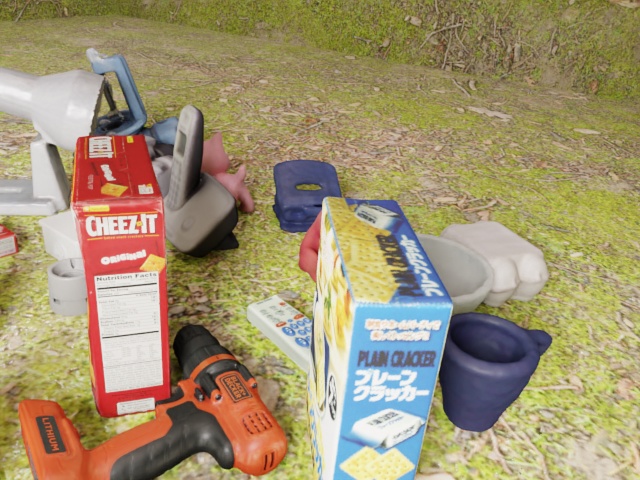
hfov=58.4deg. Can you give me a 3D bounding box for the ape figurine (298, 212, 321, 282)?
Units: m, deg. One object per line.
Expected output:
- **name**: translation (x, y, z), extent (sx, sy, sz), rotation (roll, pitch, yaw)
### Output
- **ape figurine**: translation (0.007, 0.003, 0.758), extent (0.078, 0.092, 0.076), rotation (-7, 29, -23)

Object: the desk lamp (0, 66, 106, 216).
- **desk lamp**: translation (-0.415, -0.149, 0.840), extent (0.203, 0.214, 0.117), rotation (-1, 27, -13)

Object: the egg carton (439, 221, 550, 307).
- **egg carton**: translation (0.229, 0.027, 0.778), extent (0.107, 0.069, 0.150), rotation (-7, 29, -23)

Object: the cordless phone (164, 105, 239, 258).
- **cordless phone**: translation (-0.170, -0.082, 0.787), extent (0.094, 0.185, 0.147), rotation (-14, 32, -33)

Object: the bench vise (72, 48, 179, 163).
- **bench vise**: translation (-0.325, -0.219, 0.990), extent (0.208, 0.220, 0.121), rotation (-20, 37, -41)

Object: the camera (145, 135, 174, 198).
- **camera**: translation (-0.271, -0.120, 0.937), extent (0.142, 0.101, 0.137), rotation (17, 29, 22)

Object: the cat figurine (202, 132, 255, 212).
- **cat figurine**: translation (-0.163, -0.111, 0.922), extent (0.127, 0.118, 0.067), rotation (25, 33, 33)

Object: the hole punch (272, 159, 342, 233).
- **hole punch**: translation (-0.017, -0.070, 0.898), extent (0.109, 0.091, 0.101), rotation (-2, 28, -15)

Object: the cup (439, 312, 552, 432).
- **cup**: translation (0.159, 0.127, 0.538), extent (0.118, 0.095, 0.091), rotation (-6, 29, -21)

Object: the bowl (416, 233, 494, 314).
- **bowl**: translation (0.119, 0.057, 0.691), extent (0.167, 0.075, 0.167), rotation (5, 27, -2)
